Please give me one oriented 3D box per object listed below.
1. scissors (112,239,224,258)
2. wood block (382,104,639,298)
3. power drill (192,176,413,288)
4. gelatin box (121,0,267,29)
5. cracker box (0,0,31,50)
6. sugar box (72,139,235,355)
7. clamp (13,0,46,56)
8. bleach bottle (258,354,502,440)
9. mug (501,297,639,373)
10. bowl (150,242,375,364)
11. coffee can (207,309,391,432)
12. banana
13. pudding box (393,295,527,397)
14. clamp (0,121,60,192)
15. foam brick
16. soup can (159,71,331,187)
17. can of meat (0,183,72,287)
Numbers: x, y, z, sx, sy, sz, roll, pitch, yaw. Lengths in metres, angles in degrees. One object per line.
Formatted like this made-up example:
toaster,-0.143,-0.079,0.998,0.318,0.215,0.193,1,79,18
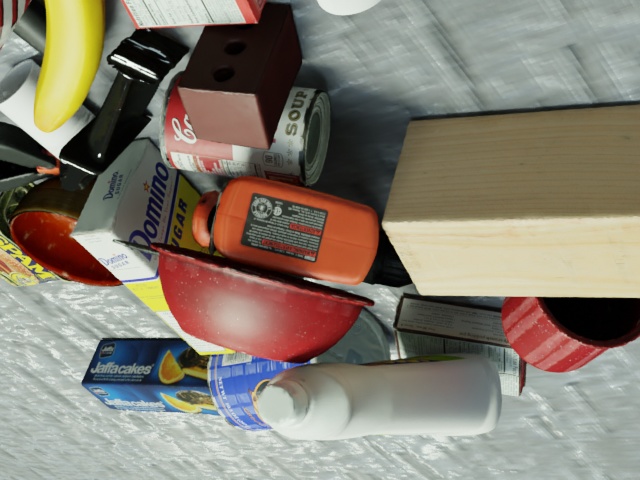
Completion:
scissors,-0.065,0.032,0.835,0.096,0.016,0.201,39,-163,29
wood block,0.157,-0.022,0.685,0.206,0.090,0.090,-1,144,27
power drill,-0.005,0.001,0.766,0.184,0.057,0.188,11,177,-3
gelatin box,-0.085,-0.165,0.643,0.089,0.030,0.073,3,147,23
cracker box,-0.139,-0.198,0.492,0.072,0.164,0.214,27,147,-10
sugar box,-0.117,0.009,0.867,0.048,0.093,0.176,-5,142,31
clamp,-0.236,-0.180,0.687,0.164,0.036,0.210,8,145,-1
bleach bottle,0.043,0.119,0.798,0.103,0.068,0.250,-6,171,31
mug,0.176,0.040,0.785,0.117,0.093,0.082,47,155,11
bowl,-0.046,0.047,0.743,0.162,0.055,0.162,15,180,0
coffee can,-0.019,0.119,0.978,0.141,0.102,0.102,-15,136,41
banana,-0.171,-0.151,0.678,0.069,0.037,0.198,-7,137,-1
pudding box,0.123,0.093,0.928,0.113,0.039,0.090,7,146,14
clamp,-0.291,-0.069,0.827,0.171,0.039,0.120,-7,159,-11
foam brick,-0.049,-0.105,0.672,0.053,0.078,0.051,8,148,15
soup can,-0.050,-0.075,0.727,0.102,0.068,0.068,9,147,13
can of meat,-0.269,-0.003,0.960,0.084,0.057,0.102,-10,138,41
